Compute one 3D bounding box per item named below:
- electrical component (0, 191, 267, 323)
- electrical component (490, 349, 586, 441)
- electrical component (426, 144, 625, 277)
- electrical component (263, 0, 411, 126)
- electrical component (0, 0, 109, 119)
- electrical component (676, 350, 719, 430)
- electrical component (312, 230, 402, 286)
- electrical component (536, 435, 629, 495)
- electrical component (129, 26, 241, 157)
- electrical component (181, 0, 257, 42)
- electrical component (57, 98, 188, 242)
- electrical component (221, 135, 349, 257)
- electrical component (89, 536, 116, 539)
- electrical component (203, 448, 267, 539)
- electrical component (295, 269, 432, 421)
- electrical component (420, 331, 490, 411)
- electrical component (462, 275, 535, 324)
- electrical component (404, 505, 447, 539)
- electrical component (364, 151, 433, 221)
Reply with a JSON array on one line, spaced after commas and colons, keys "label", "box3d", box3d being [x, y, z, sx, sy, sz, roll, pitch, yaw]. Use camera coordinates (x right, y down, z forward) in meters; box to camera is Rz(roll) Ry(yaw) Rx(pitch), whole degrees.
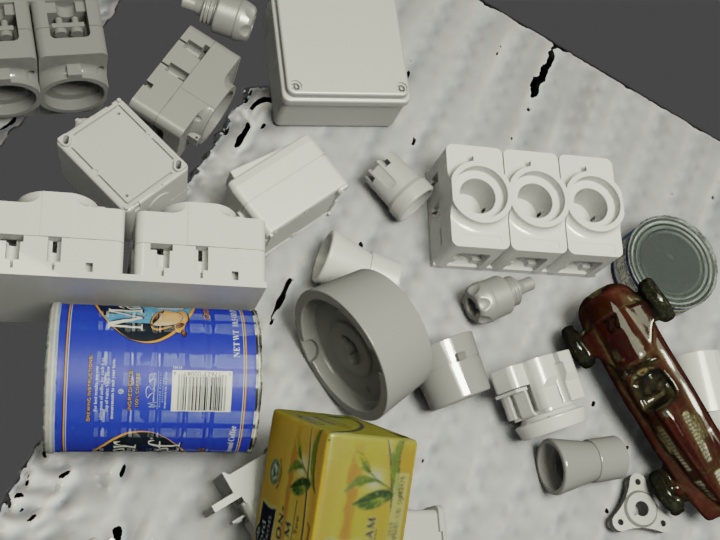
[{"label": "electrical component", "box3d": [-0.168, -0.004, 0.770, 0.186, 0.105, 0.060, 3, 69, -15]}, {"label": "electrical component", "box3d": [0.143, 0.100, 0.846, 0.078, 0.058, 0.057, -8, 75, -41]}, {"label": "electrical component", "box3d": [0.138, -0.049, 0.899, 0.150, 0.061, 0.089, 4, 69, -15]}, {"label": "electrical component", "box3d": [-0.021, -0.180, 0.905, 0.109, 0.056, 0.108, -2, 71, -17]}, {"label": "electrical component", "box3d": [-0.270, -0.154, 0.805, 0.150, 0.089, 0.061, -7, 72, -18]}, {"label": "electrical component", "box3d": [0.286, 0.111, 0.892, 0.043, 0.043, 0.081, -2, 71, -17]}, {"label": "electrical component", "box3d": [0.000, 0.000, 0.853, 0.065, 0.044, 0.044, 21, 66, -13]}, {"label": "electrical component", "box3d": [0.178, 0.151, 0.848, 0.065, 0.044, 0.044, -4, 71, -22]}, {"label": "electrical component", "box3d": [-0.137, -0.139, 0.860, 0.056, 0.050, 0.089, 32, 65, -2]}, {"label": "electrical component", "box3d": [-0.119, -0.216, 0.903, 0.061, 0.035, 0.035, 18, 66, -6]}, {"label": "electrical component", "box3d": [-0.185, -0.078, 0.821, 0.096, 0.061, 0.062, 44, 65, 12]}, {"label": "electrical component", "box3d": [-0.069, -0.055, 0.842, 0.096, 0.061, 0.061, -35, 83, -24]}, {"label": "electrical component", "box3d": [-0.158, 0.226, 0.711, 0.096, 0.061, 0.061, 40, 64, 1]}, {"label": "electrical component", "box3d": [-0.067, 0.164, 0.771, 0.081, 0.042, 0.063, -28, 81, -22]}, {"label": "electrical component", "box3d": [0.008, 0.051, 0.802, 0.060, 0.108, 0.108, -29, 80, -29]}, {"label": "electrical component", "box3d": [0.070, 0.079, 0.836, 0.055, 0.055, 0.047, -18, 80, -21]}, {"label": "electrical component", "box3d": [0.116, 0.020, 0.882, 0.061, 0.035, 0.035, -20, 77, -24]}, {"label": "electrical component", "box3d": [0.019, 0.214, 0.748, 0.048, 0.100, 0.099, 6, 68, -27]}, {"label": "electrical component", "box3d": [0.031, -0.070, 0.889, 0.040, 0.040, 0.046, -38, 79, -25]}]
